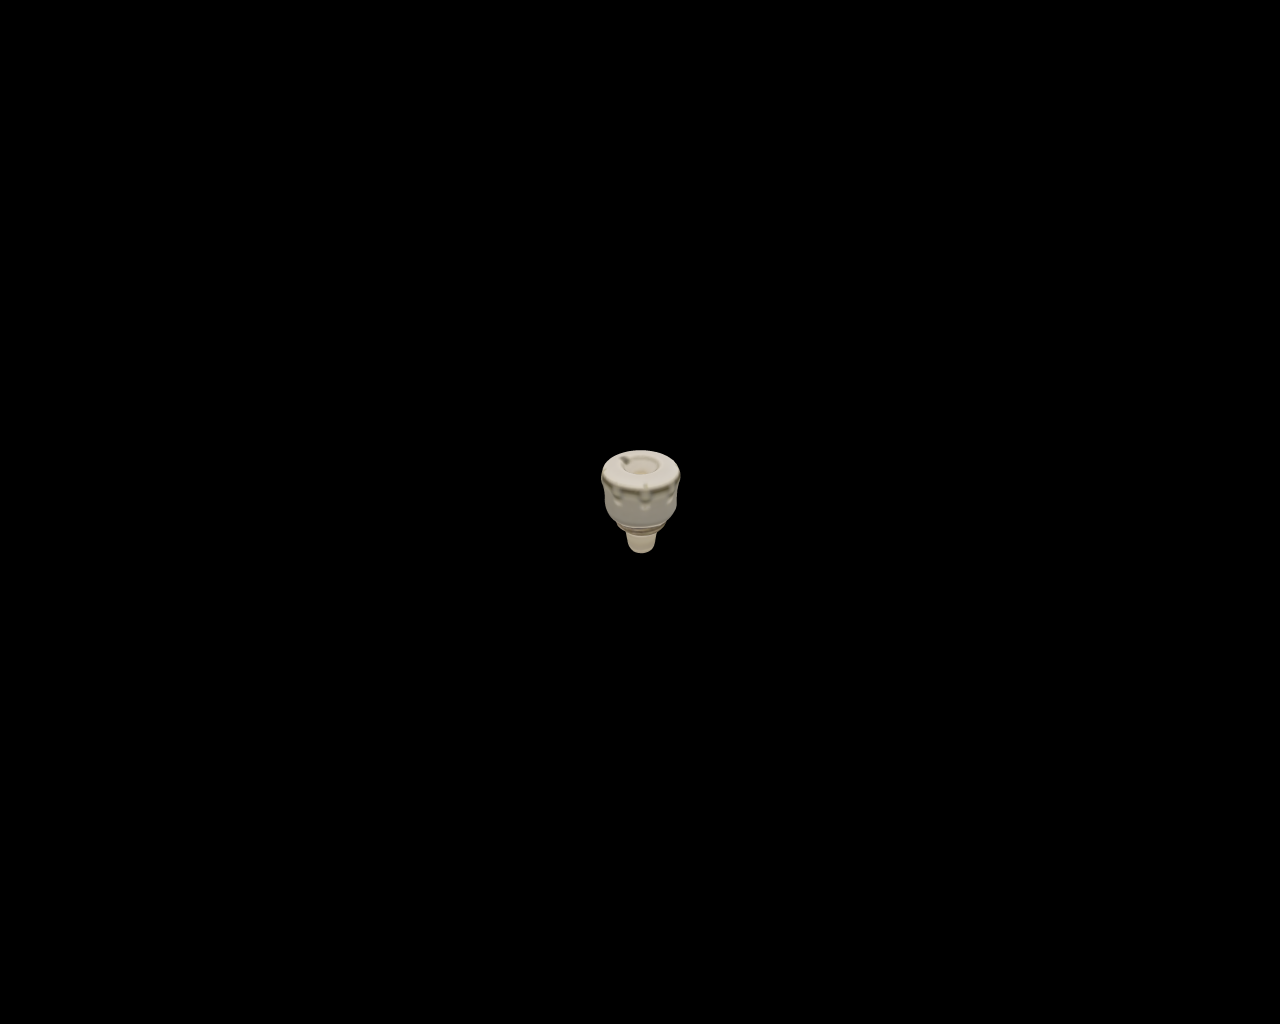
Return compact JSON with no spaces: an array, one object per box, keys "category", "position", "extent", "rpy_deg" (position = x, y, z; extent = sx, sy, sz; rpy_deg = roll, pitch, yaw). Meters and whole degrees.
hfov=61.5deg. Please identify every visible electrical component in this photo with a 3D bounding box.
[{"category":"electrical component","position":[0.001,-0.003,0.650],"extent":[0.048,0.062,0.048],"rpy_deg":[0,32,0]}]
